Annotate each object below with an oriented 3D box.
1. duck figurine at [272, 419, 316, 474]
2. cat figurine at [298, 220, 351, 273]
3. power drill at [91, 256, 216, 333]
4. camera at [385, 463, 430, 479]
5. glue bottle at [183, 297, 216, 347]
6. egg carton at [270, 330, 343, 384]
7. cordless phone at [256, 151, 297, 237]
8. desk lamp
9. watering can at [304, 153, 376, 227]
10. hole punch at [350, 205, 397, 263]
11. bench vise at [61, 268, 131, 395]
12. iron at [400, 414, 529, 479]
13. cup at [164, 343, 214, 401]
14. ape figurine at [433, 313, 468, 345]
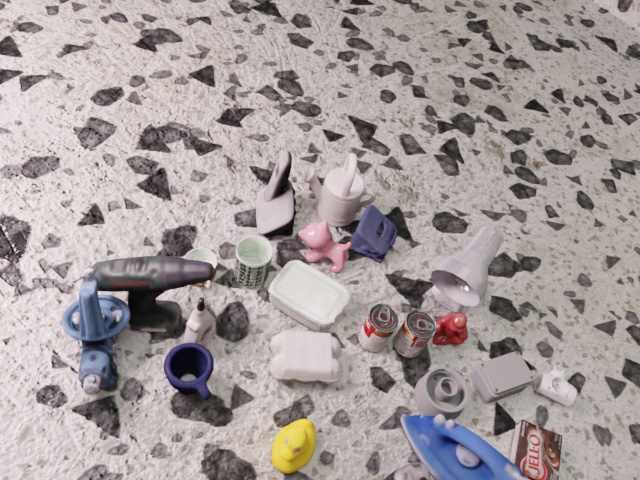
[{"bbox_3d":[-0.043,0.373,1.061,0.077,0.086,0.105,32,53,12],"label":"duck figurine"},{"bbox_3d":[0.012,0.005,1.330,0.127,0.118,0.067,20,52,2],"label":"cat figurine"},{"bbox_3d":[-0.323,0.100,1.122,0.230,0.208,0.075,4,53,-10],"label":"power drill"},{"bbox_3d":[0.143,0.479,1.016,0.137,0.101,0.143,-4,55,-16],"label":"camera"},{"bbox_3d":[-0.234,0.162,1.119,0.037,0.173,0.078,28,53,9],"label":"glue bottle"},{"bbox_3d":[-0.029,0.241,1.174,0.150,0.069,0.107,5,53,-9],"label":"egg carton"},{"bbox_3d":[-0.096,-0.107,1.346,0.094,0.185,0.147,0,54,-13],"label":"cordless phone"},{"bbox_3d":[0.327,0.074,1.291,0.117,0.213,0.204,34,54,13],"label":"desk lamp"},{"bbox_3d":[0.050,-0.128,1.390,0.173,0.194,0.100,-6,55,-17],"label":"watering can"},{"bbox_3d":[0.136,-0.017,1.393,0.101,0.091,0.109,23,52,5],"label":"hole punch"},{"bbox_3d":[-0.402,0.164,1.049,0.122,0.220,0.207,-17,59,-24],"label":"bench vise"},{"bbox_3d":[0.273,0.400,1.080,0.258,0.141,0.119,37,55,15],"label":"iron"},{"bbox_3d":[-0.242,0.265,1.090,0.092,0.095,0.117,-26,63,-28],"label":"cup"},{"bbox_3d":[0.297,0.193,1.272,0.077,0.092,0.076,34,54,13],"label":"ape figurine"}]
